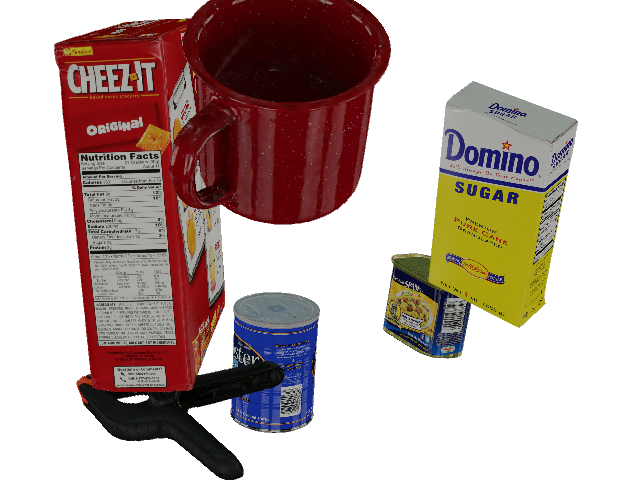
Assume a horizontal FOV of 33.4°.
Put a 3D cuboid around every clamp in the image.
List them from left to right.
[{"bbox_3d":[-0.116,0.131,0.889,0.172,0.039,0.120,15,36,20],"label":"clamp"}]

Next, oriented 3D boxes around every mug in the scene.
[{"bbox_3d":[-0.025,-0.055,0.499,0.093,0.081,0.117,31,53,22],"label":"mug"}]

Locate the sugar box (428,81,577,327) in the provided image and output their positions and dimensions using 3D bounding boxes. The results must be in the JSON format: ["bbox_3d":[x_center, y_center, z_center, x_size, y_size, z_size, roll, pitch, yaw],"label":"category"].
[{"bbox_3d":[0.137,-0.026,0.827,0.093,0.176,0.048,26,47,30],"label":"sugar box"}]

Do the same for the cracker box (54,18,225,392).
[{"bbox_3d":[-0.111,-0.030,0.693,0.072,0.214,0.164,-2,15,3],"label":"cracker box"}]

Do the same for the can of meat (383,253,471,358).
[{"bbox_3d":[0.115,0.070,1.143,0.057,0.084,0.102,-4,20,-35],"label":"can of meat"}]

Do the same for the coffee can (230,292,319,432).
[{"bbox_3d":[-0.055,0.145,1.285,0.103,0.140,0.103,3,18,-1],"label":"coffee can"}]
